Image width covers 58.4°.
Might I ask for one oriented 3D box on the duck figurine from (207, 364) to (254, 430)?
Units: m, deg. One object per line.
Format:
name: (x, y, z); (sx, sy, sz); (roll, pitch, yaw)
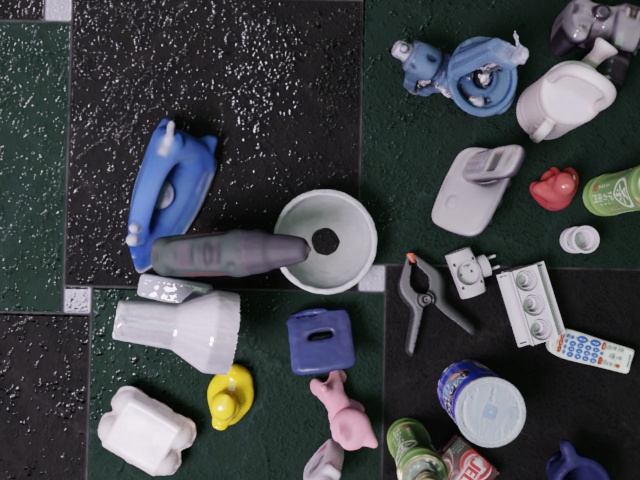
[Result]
duck figurine: (-0.148, 0.256, 0.924); (0.077, 0.086, 0.105); (15, 89, 1)

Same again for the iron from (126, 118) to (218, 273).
iron: (-0.256, -0.066, 0.902); (0.118, 0.141, 0.258); (20, 89, 1)

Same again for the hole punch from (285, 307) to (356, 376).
hole punch: (0.000, 0.161, 0.923); (0.108, 0.091, 0.101); (-9, 89, 0)

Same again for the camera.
camera: (0.454, -0.307, 0.926); (0.143, 0.101, 0.137); (14, 89, 1)

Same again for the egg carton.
egg carton: (-0.281, 0.311, 0.931); (0.150, 0.069, 0.107); (29, 89, 1)

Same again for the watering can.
watering can: (0.384, -0.229, 0.878); (0.101, 0.194, 0.173); (14, 89, 1)

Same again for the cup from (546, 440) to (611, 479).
cup: (0.397, 0.368, 0.917); (0.091, 0.095, 0.118); (-20, 89, 0)

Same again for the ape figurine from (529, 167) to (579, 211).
ape figurine: (0.385, -0.087, 0.927); (0.078, 0.092, 0.076); (-4, 89, 0)

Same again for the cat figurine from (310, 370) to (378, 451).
cat figurine: (0.037, 0.277, 0.907); (0.067, 0.117, 0.128); (-32, 89, 0)

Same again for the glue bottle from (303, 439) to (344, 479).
glue bottle: (0.006, 0.365, 0.878); (0.037, 0.173, 0.078); (37, 89, 1)

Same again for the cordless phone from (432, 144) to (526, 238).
cordless phone: (0.247, -0.078, 0.880); (0.094, 0.185, 0.148); (22, 89, 1)

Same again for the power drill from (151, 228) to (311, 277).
power drill: (-0.126, 0.018, 0.867); (0.229, 0.208, 0.076); (-4, 89, 0)

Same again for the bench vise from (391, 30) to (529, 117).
bench vise: (0.214, -0.253, 0.866); (0.207, 0.219, 0.121); (1, 89, 0)

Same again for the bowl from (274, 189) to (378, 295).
bowl: (0.009, 0.003, 0.934); (0.167, 0.074, 0.167); (0, 89, 0)

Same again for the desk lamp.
desk lamp: (-0.209, 0.123, 0.863); (0.203, 0.213, 0.118); (9, 89, 1)
